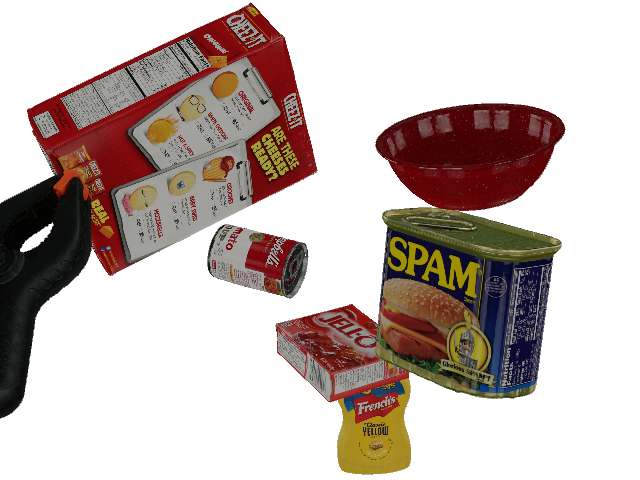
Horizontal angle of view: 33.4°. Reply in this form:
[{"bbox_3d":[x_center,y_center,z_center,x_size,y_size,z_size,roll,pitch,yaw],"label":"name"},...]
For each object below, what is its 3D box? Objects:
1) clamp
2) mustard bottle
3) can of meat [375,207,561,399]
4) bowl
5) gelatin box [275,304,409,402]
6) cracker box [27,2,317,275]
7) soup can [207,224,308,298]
[{"bbox_3d":[-0.208,0.024,0.671,0.120,0.171,0.039,14,-35,13],"label":"clamp"},{"bbox_3d":[0.069,0.206,1.386,0.096,0.192,0.058,-2,14,-2],"label":"mustard bottle"},{"bbox_3d":[0.077,0.033,0.590,0.057,0.084,0.102,-6,17,-39],"label":"can of meat"},{"bbox_3d":[0.131,-0.068,0.925,0.162,0.055,0.162,-8,24,3],"label":"bowl"},{"bbox_3d":[0.016,0.086,0.838,0.073,0.030,0.089,-12,28,-27],"label":"gelatin box"},{"bbox_3d":[-0.122,-0.085,0.920,0.213,0.072,0.164,-28,-39,-11],"label":"cracker box"},{"bbox_3d":[-0.074,0.023,1.266,0.102,0.068,0.068,14,5,20],"label":"soup can"}]
